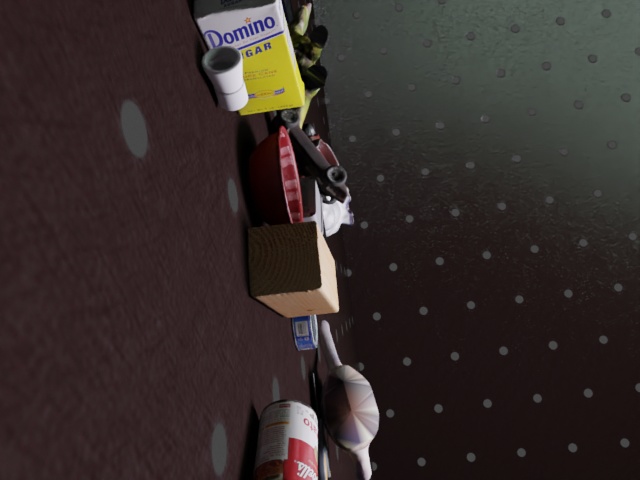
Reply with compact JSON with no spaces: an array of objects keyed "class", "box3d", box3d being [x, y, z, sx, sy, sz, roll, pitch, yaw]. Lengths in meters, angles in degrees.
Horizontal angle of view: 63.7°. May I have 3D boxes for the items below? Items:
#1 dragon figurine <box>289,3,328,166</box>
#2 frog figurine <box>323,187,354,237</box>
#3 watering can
[{"class":"dragon figurine","box3d":[-0.048,-0.339,1.121,0.241,0.122,0.413,103,-10,-83]},{"class":"frog figurine","box3d":[0.004,-0.067,1.322,0.161,0.124,0.134,-29,139,-44]},{"class":"watering can","box3d":[0.043,0.310,1.063,0.220,0.104,0.354,91,-16,-64]}]
